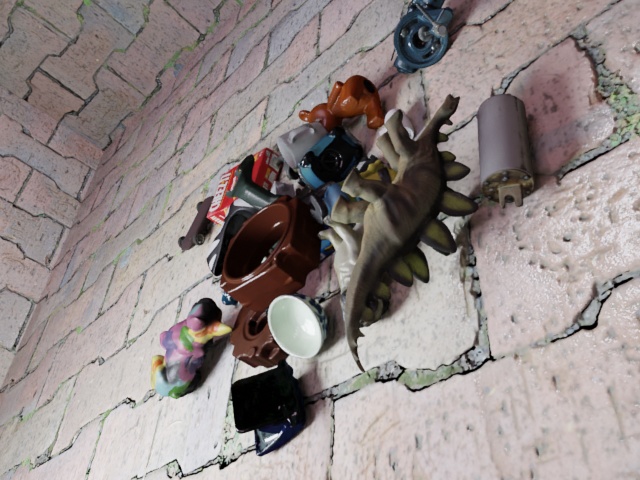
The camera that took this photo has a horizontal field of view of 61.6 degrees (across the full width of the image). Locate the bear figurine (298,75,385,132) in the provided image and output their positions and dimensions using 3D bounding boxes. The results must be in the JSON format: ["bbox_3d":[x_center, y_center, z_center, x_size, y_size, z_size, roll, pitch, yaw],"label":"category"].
[{"bbox_3d":[0.043,-0.290,1.248,0.196,0.120,0.132,-31,43,36],"label":"bear figurine"}]

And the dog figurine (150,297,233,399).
[{"bbox_3d":[-0.273,0.228,1.147,0.219,0.108,0.191,-37,39,48],"label":"dog figurine"}]

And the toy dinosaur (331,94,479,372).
[{"bbox_3d":[0.122,-0.038,0.827,0.471,0.199,0.105,-58,-7,-16],"label":"toy dinosaur"}]

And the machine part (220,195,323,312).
[{"bbox_3d":[-0.096,0.022,1.041,0.201,0.087,0.201,-31,36,31],"label":"machine part"}]

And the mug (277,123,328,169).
[{"bbox_3d":[-0.035,-0.229,1.221,0.107,0.109,0.081,-32,65,-16],"label":"mug"}]

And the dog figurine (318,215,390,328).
[{"bbox_3d":[0.096,0.043,0.920,0.172,0.121,0.190,-20,74,-4],"label":"dog figurine"}]

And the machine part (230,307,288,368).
[{"bbox_3d":[-0.110,0.170,1.079,0.179,0.056,0.179,-34,36,30],"label":"machine part"}]

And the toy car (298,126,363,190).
[{"bbox_3d":[0.015,-0.171,1.192,0.161,0.109,0.103,-55,13,-16],"label":"toy car"}]

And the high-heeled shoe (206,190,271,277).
[{"bbox_3d":[-0.202,-0.016,1.352,0.249,0.086,0.145,-39,38,31],"label":"high-heeled shoe"}]

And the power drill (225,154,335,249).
[{"bbox_3d":[-0.087,-0.094,1.149,0.232,0.207,0.086,-54,7,42],"label":"power drill"}]

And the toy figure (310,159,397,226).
[{"bbox_3d":[0.074,-0.076,0.988,0.089,0.180,0.082,62,162,17],"label":"toy figure"}]

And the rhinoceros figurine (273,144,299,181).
[{"bbox_3d":[-0.055,-0.207,1.349,0.112,0.073,0.190,-34,34,12],"label":"rhinoceros figurine"}]

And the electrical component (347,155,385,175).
[{"bbox_3d":[0.089,-0.129,1.096,0.075,0.048,0.119,-55,8,-5],"label":"electrical component"}]

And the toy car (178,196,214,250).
[{"bbox_3d":[-0.353,-0.048,1.599,0.089,0.053,0.202,-10,48,35],"label":"toy car"}]

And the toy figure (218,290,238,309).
[{"bbox_3d":[-0.163,0.103,1.205,0.154,0.058,0.064,-33,78,32],"label":"toy figure"}]

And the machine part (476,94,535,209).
[{"bbox_3d":[0.285,-0.144,0.834,0.079,0.079,0.243,-25,44,38],"label":"machine part"}]

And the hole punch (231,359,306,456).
[{"bbox_3d":[-0.082,0.291,0.920,0.116,0.092,0.142,-19,34,0],"label":"hole punch"}]

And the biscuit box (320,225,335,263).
[{"bbox_3d":[-0.002,-0.003,1.094,0.202,0.059,0.063,-39,35,23],"label":"biscuit box"}]

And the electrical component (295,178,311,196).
[{"bbox_3d":[-0.035,-0.105,1.245,0.078,0.045,0.102,-32,39,29],"label":"electrical component"}]

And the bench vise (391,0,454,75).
[{"bbox_3d":[0.234,-0.458,1.132,0.223,0.129,0.241,-56,14,13],"label":"bench vise"}]
